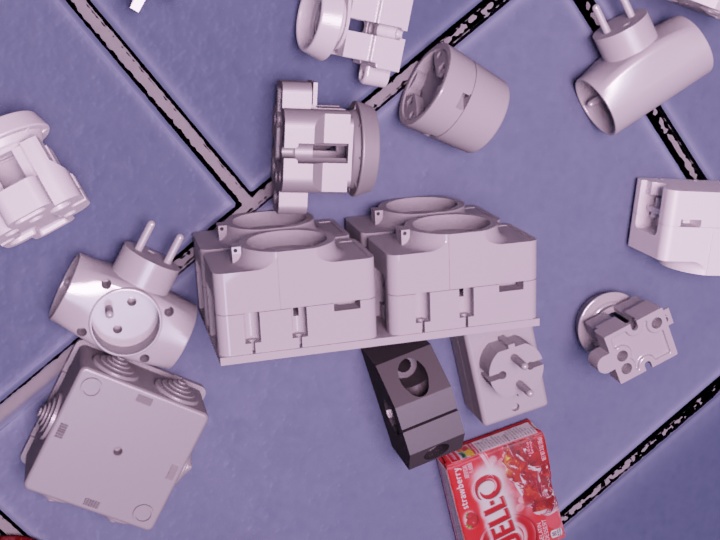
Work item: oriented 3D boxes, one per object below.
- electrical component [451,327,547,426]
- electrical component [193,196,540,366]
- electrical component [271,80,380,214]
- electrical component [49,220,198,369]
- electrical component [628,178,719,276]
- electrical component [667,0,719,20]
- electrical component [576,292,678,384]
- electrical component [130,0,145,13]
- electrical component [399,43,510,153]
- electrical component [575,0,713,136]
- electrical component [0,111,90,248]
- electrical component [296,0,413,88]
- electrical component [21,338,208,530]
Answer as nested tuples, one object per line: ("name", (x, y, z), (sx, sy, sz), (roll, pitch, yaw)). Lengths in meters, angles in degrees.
("electrical component", (0.095, 0.059, 0.701), (0.047, 0.076, 0.083), (-17, 108, -10))
("electrical component", (0.000, 0.000, 0.644), (0.186, 0.105, 0.060), (-6, 106, -14))
("electrical component", (-0.021, -0.073, 0.644), (0.057, 0.058, 0.078), (0, 104, -13))
("electrical component", (-0.133, 0.009, 0.642), (0.077, 0.044, 0.079), (26, 97, -20))
("electrical component", (0.234, -0.029, 0.729), (0.089, 0.050, 0.055), (1, 105, -15))
("electrical component", (0.214, -0.188, 0.666), (0.080, 0.080, 0.051), (17, 105, -19))
("electrical component", (0.178, 0.042, 0.730), (0.066, 0.055, 0.048), (-27, 110, -7))
("electrical component", (-0.118, -0.186, 0.595), (0.064, 0.042, 0.081), (28, 95, -19))
("electrical component", (0.059, -0.104, 0.660), (0.047, 0.055, 0.055), (24, 97, -23))
("electrical component", (0.174, -0.139, 0.686), (0.077, 0.043, 0.079), (-33, 111, -4))
("electrical component", (-0.190, -0.051, 0.598), (0.058, 0.078, 0.057), (-30, 89, -6))
("electrical component", (-0.005, -0.145, 0.636), (0.055, 0.048, 0.066), (6, 103, -24))
("electrical component", (-0.150, 0.102, 0.660), (0.100, 0.048, 0.099), (25, 97, -20))
